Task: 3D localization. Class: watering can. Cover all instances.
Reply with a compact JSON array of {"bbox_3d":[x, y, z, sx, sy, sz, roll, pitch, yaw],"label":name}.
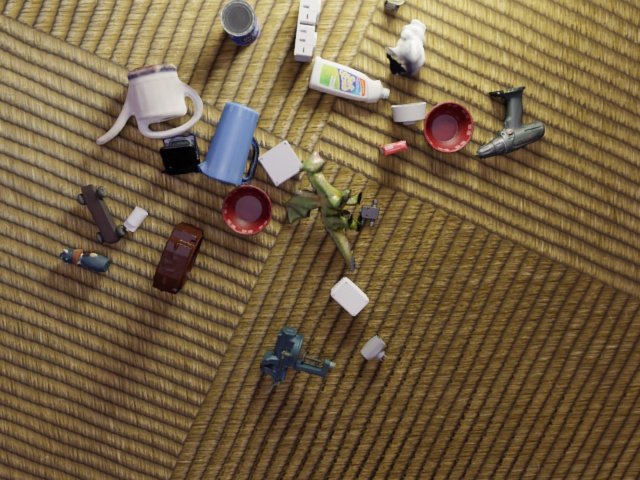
[{"bbox_3d":[-0.540,-0.418,1.587,0.348,0.104,0.223,-12,97,-1],"label":"watering can"}]

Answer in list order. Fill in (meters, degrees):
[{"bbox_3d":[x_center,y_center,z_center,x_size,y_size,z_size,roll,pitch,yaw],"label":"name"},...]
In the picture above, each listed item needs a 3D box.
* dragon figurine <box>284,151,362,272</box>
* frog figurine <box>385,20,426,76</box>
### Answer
[{"bbox_3d":[0.005,-0.084,1.661,0.243,0.124,0.402,9,117,18],"label":"dragon figurine"},{"bbox_3d":[0.288,-0.595,1.595,0.160,0.124,0.135,-47,130,-4],"label":"frog figurine"}]
